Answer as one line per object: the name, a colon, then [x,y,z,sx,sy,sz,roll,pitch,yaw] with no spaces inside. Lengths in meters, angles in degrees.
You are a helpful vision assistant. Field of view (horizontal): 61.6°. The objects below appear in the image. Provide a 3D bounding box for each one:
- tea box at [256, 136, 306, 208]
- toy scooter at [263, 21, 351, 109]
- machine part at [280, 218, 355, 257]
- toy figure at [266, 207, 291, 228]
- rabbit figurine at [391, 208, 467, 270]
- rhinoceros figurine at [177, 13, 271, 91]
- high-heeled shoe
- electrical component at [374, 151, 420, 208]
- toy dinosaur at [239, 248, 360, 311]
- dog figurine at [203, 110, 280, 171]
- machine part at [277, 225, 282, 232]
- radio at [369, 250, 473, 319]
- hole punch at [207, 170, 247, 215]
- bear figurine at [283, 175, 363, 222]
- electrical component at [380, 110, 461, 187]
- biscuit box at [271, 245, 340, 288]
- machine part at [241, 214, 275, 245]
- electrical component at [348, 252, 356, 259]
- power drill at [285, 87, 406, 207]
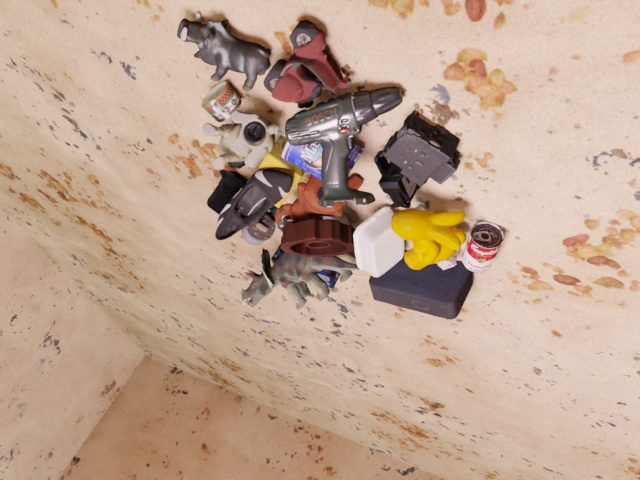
tea box: [-0.095,-0.157,1.270,0.098,0.068,0.169,35,148,-5]
toy scooter: [-0.019,-0.301,0.990,0.135,0.075,0.184,35,145,-11]
machine part: [-0.003,-0.004,1.267,0.179,0.056,0.179,1,164,0]
toy figure: [-0.083,-0.047,1.413,0.155,0.058,0.064,37,143,34]
rabbit figurine: [0.221,-0.012,1.117,0.163,0.122,0.173,0,160,43]
rhinoceros figurine: [-0.187,-0.366,1.037,0.190,0.073,0.112,25,151,8]
high-heeled shoe: [-0.160,-0.076,1.234,0.086,0.145,0.249,42,150,-18]
electrical component: [0.156,-0.130,1.091,0.048,0.075,0.119,4,138,38]
toy dinosaur: [-0.050,0.072,1.448,0.405,0.131,0.192,-31,103,37]
dog figurine: [-0.153,-0.220,1.199,0.172,0.190,0.121,-2,98,11]
machine part: [-0.053,-0.021,1.464,0.139,0.039,0.084,1,135,42]
radio: [0.240,0.102,1.299,0.230,0.131,0.073,11,143,30]
hole punch: [-0.221,-0.114,1.428,0.142,0.115,0.092,38,-168,1]
bear figurine: [-0.002,-0.097,1.253,0.120,0.132,0.196,35,164,-6]
electrical component: [0.196,-0.165,1.017,0.134,0.058,0.115,33,151,-3]
biscuit box: [-0.039,0.075,1.568,0.203,0.063,0.059,16,146,22]
machine part: [-0.172,-0.028,1.467,0.079,0.079,0.243,35,170,-8]
electrical component: [0.095,0.022,1.414,0.094,0.021,0.063,33,149,-3]
power drill: [0.054,-0.167,1.005,0.232,0.086,0.207,-5,109,18]
